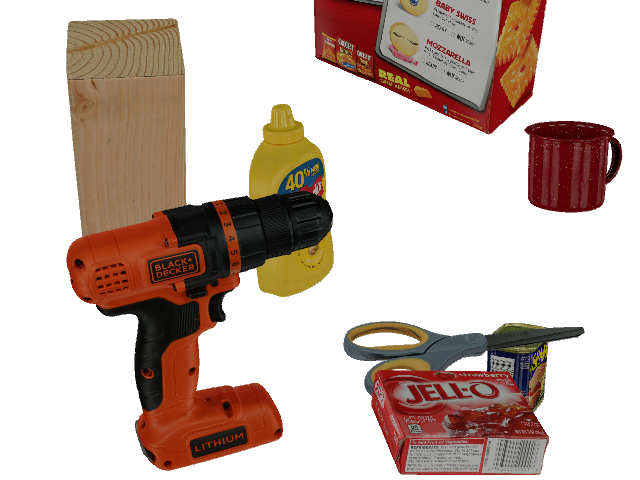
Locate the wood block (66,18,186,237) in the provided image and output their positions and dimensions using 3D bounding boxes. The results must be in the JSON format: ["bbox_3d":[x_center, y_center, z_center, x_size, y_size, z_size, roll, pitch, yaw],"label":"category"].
[{"bbox_3d":[-0.162,-0.074,0.905,0.090,0.206,0.090,-3,41,-10],"label":"wood block"}]

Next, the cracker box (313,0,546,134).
[{"bbox_3d":[0.076,-0.202,0.744,0.164,0.214,0.072,29,51,28],"label":"cracker box"}]

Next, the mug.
[{"bbox_3d":[0.275,-0.081,1.149,0.117,0.081,0.093,-11,20,-26],"label":"mug"}]

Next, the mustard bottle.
[{"bbox_3d":[-0.032,-0.045,1.091,0.058,0.192,0.096,14,31,37],"label":"mustard bottle"}]

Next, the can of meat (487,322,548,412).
[{"bbox_3d":[0.220,0.146,1.194,0.058,0.084,0.102,7,12,25],"label":"can of meat"}]

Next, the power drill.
[{"bbox_3d":[-0.073,0.061,0.755,0.184,0.188,0.057,-13,26,-14],"label":"power drill"}]

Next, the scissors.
[{"bbox_3d":[0.118,0.098,0.871,0.202,0.016,0.096,3,37,4],"label":"scissors"}]

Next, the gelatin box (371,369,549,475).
[{"bbox_3d":[0.081,0.106,0.635,0.089,0.030,0.073,3,24,-11],"label":"gelatin box"}]
